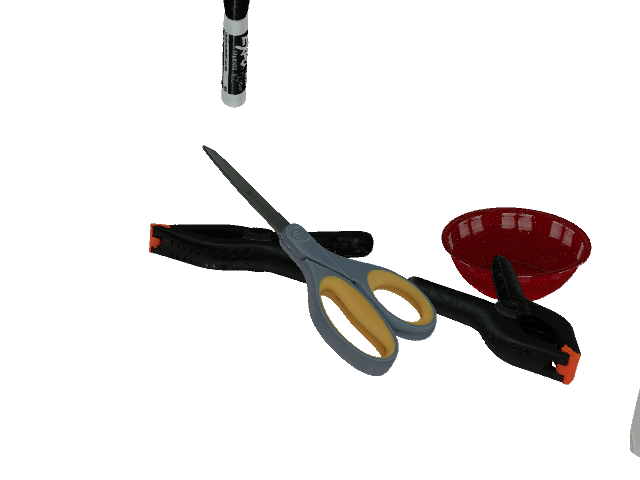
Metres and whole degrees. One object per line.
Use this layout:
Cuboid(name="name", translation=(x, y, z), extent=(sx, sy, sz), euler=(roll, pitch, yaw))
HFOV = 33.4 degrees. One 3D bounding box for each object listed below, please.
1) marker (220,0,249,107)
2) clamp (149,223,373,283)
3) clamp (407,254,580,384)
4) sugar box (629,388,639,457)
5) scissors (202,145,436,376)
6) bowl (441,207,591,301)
Cuboid(name="marker", translation=(-0.061, -0.141, 0.766), extent=(0.020, 0.020, 0.121), euler=(0, -32, -6))
Cuboid(name="clamp", translation=(-0.052, 0.011, 0.961), extent=(0.210, 0.036, 0.164), euler=(5, 12, -2))
Cuboid(name="clamp", translation=(0.170, 0.064, 0.944), extent=(0.120, 0.039, 0.172), euler=(-24, 44, -34))
Cuboid(name="sugar box", translation=(0.295, 0.142, 0.718), extent=(0.048, 0.093, 0.176), euler=(-15, 29, -37))
Cuboid(name="scissors", translation=(0.004, 0.004, 0.691), extent=(0.096, 0.016, 0.202), euler=(-4, 47, -36))
Cuboid(name="bowl", translation=(0.213, 0.022, 1.174), extent=(0.162, 0.055, 0.162), euler=(-1, 28, 0))
